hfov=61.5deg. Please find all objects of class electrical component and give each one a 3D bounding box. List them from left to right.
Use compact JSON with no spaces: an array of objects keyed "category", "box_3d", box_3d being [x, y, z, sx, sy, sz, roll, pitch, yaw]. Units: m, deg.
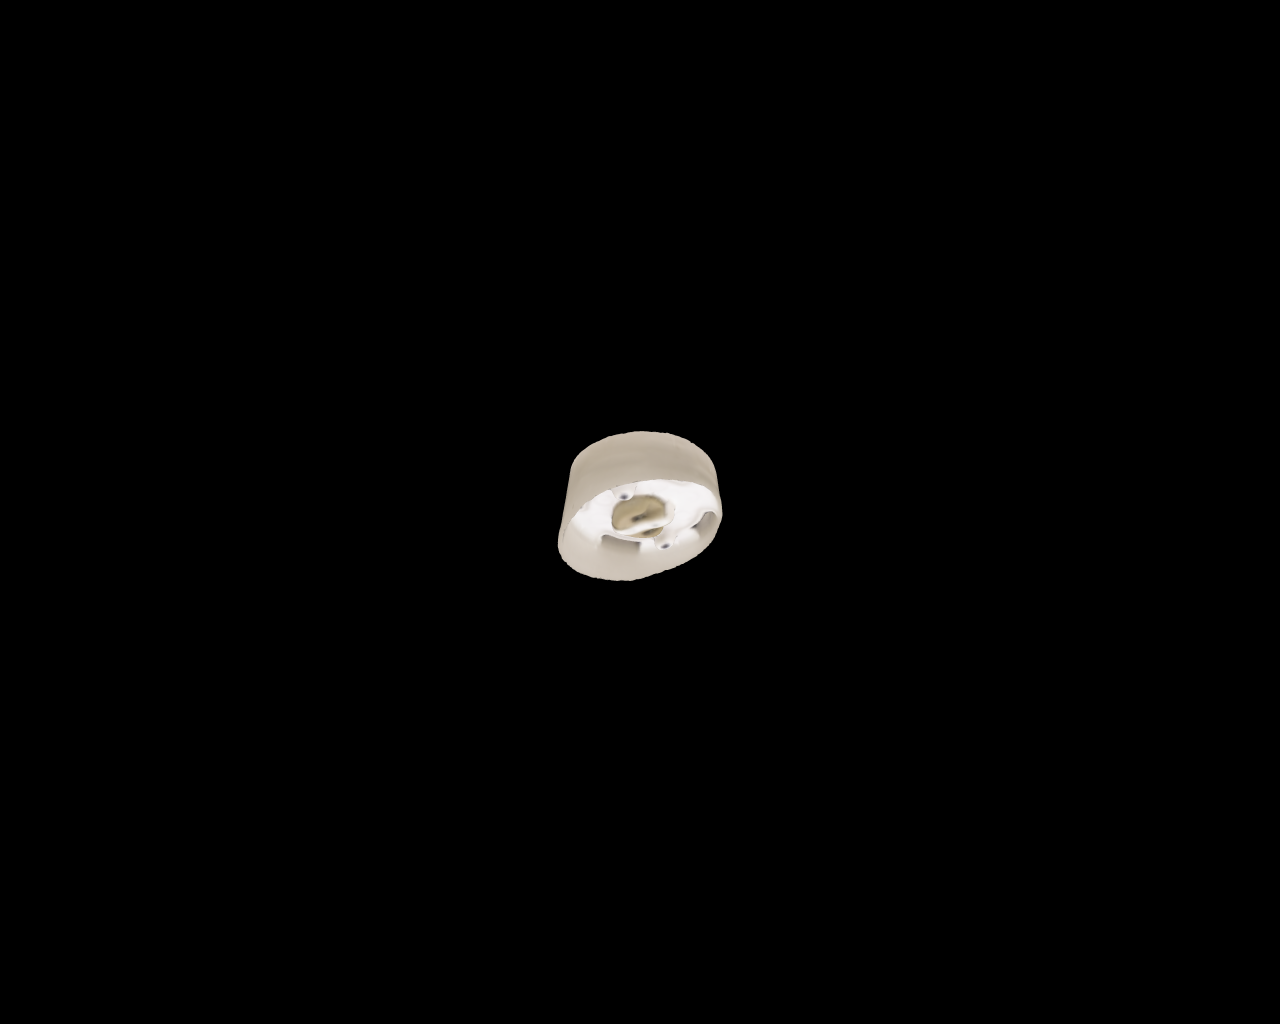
[{"category":"electrical component","box_3d":[0.001,-0.003,0.650,0.099,0.064,0.099,0,-33,0]}]
